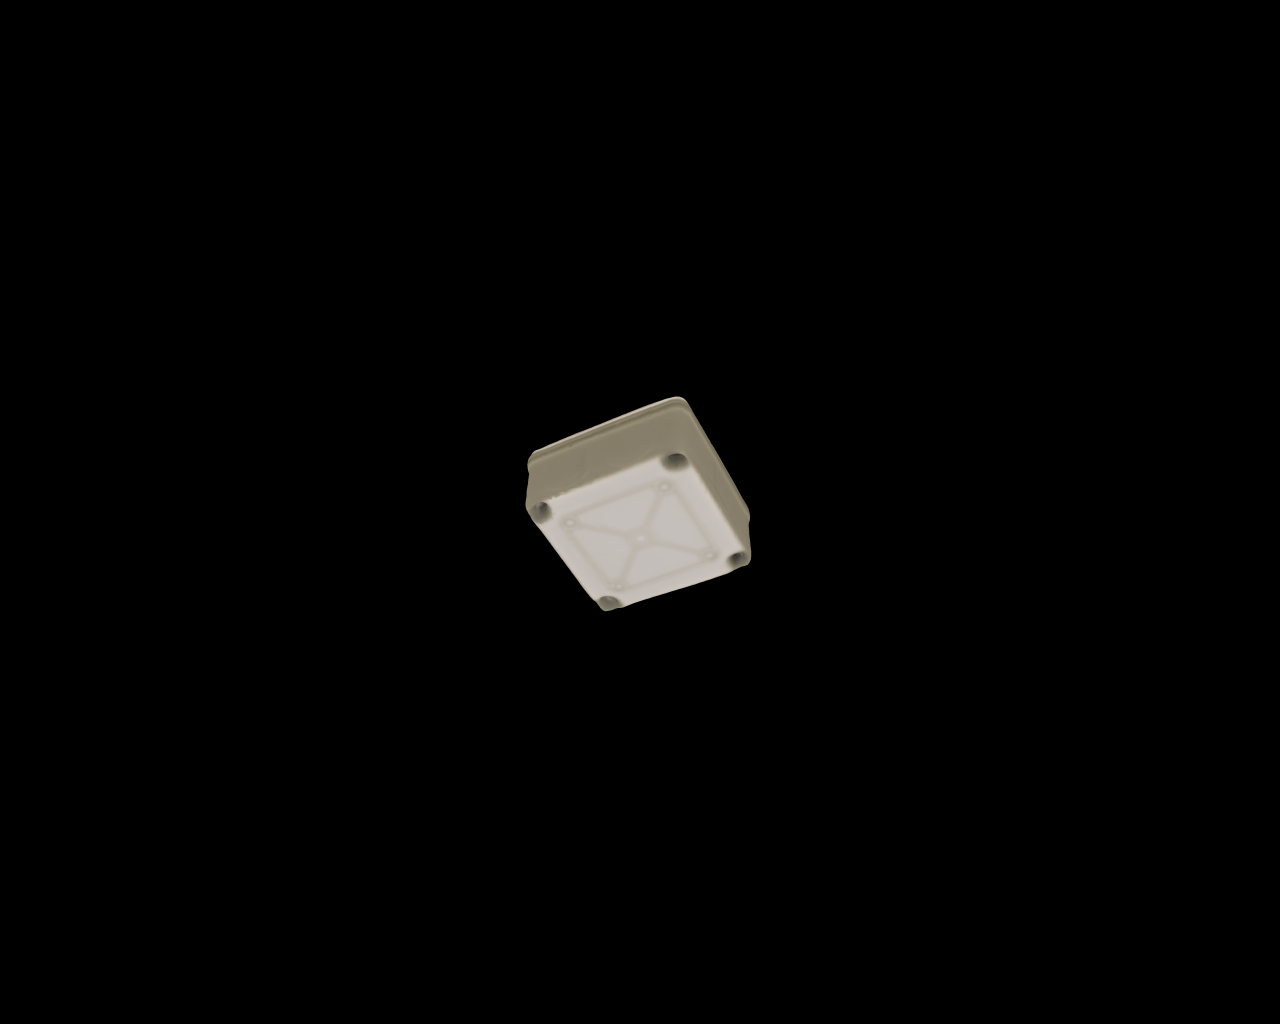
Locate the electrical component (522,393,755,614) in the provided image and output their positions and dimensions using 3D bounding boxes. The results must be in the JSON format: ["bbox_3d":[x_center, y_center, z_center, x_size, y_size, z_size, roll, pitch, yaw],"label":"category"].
[{"bbox_3d":[0.001,-0.003,0.650,0.108,0.056,0.108,-20,-50,17],"label":"electrical component"}]
